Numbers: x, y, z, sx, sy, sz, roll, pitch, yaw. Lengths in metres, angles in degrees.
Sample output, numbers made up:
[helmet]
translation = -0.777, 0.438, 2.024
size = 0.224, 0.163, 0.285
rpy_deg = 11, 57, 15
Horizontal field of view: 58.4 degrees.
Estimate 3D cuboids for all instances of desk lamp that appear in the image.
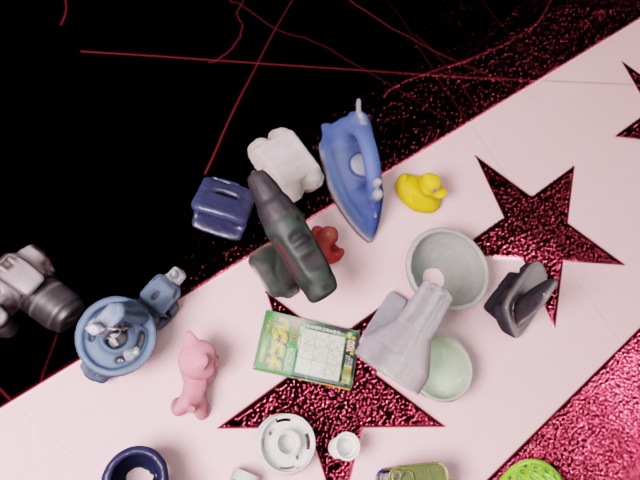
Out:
[desk lamp]
translation = 0.137, 0.160, 0.963
size = 0.118, 0.213, 0.203
rpy_deg = 34, 65, 1

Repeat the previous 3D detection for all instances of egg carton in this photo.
[egg carton]
translation = -0.068, -0.145, 1.113
size = 0.107, 0.069, 0.150
rpy_deg = -33, 79, -23

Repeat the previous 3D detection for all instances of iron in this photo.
[iron]
translation = 0.084, -0.138, 1.109
size = 0.119, 0.141, 0.258
rpy_deg = -9, 71, -17

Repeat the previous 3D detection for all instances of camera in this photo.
[camera]
translation = -0.457, 0.095, 0.901
size = 0.137, 0.100, 0.143
rpy_deg = 36, 65, 2

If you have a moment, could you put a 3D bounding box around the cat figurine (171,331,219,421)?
[cat figurine]
translation = -0.196, 0.215, 0.909
size = 0.067, 0.117, 0.128
rpy_deg = 8, 67, -11

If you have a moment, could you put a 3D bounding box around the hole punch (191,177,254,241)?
[hole punch]
translation = -0.176, -0.067, 1.043
size = 0.109, 0.091, 0.101
rpy_deg = 17, 65, -7

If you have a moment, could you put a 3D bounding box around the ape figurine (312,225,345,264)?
[ape figurine]
translation = 0.010, 0.004, 1.061
size = 0.076, 0.092, 0.078
rpy_deg = -21, 75, -21

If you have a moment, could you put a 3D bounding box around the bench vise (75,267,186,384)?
[bench vise]
translation = -0.294, 0.109, 0.870
size = 0.121, 0.219, 0.207
rpy_deg = 23, 65, -4

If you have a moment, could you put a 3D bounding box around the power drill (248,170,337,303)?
[power drill]
translation = -0.063, 0.015, 0.973
size = 0.076, 0.208, 0.229
rpy_deg = -32, 79, -23

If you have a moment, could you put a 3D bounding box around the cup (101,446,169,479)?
[cup]
translation = -0.257, 0.359, 0.848
size = 0.118, 0.095, 0.092
rpy_deg = 21, 65, -5

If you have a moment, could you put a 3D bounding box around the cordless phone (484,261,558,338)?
[cordless phone]
translation = 0.405, 0.096, 1.072
size = 0.094, 0.185, 0.148
rpy_deg = 38, 65, 3

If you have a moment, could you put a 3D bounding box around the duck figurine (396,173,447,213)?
[duck figurine]
translation = 0.209, -0.108, 1.160
size = 0.104, 0.086, 0.077
rpy_deg = 32, 65, 0

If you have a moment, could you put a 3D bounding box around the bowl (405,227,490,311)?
[bowl]
translation = 0.234, 0.064, 1.102
size = 0.168, 0.074, 0.167
rpy_deg = 5, 67, -12
